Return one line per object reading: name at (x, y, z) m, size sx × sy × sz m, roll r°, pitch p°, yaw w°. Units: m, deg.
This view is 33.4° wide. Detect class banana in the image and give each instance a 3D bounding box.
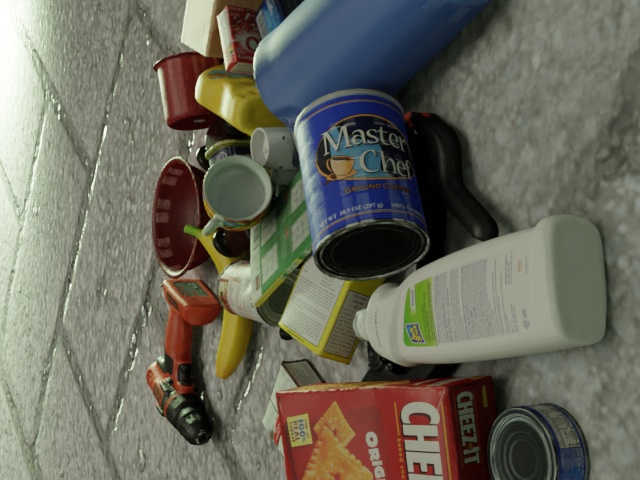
banana at (-0.113, 0.070, 1.317) m, size 0.070 × 0.037 × 0.198 m, roll -15°, pitch 84°, yaw 23°

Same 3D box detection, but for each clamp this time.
clamp at (0.111, -0.046, 0.954) m, size 0.120 × 0.039 × 0.171 m, roll -33°, pitch 61°, yaw 54°
clamp at (0.063, 0.103, 1.036) m, size 0.210 × 0.036 × 0.164 m, roll -28°, pitch 64°, yaw 55°

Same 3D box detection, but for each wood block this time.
wood block at (-0.094, -0.323, 1.262) m, size 0.091 × 0.090 × 0.206 m, roll 38°, pitch 122°, yaw 54°

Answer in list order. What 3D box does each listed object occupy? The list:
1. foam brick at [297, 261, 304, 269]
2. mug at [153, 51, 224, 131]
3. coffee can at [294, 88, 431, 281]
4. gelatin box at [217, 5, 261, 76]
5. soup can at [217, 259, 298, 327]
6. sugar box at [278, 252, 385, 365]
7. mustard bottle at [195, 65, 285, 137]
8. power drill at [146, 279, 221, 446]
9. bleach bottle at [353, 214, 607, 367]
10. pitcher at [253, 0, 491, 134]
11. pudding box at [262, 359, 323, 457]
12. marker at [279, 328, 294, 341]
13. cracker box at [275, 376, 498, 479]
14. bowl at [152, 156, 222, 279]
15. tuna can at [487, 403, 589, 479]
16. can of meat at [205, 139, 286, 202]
foam brick at (-0.008, 0.001, 1.143) m, size 0.078 × 0.051 × 0.053 m, roll -16°, pitch 75°, yaw 59°
mug at (-0.164, -0.189, 1.391) m, size 0.117 × 0.093 × 0.081 m, roll 90°, pitch 171°, yaw -82°
coffee can at (0.036, -0.049, 0.950) m, size 0.103 × 0.102 × 0.140 m, roll -48°, pitch 42°, yaw 48°
gelatin box at (-0.068, -0.224, 1.215) m, size 0.030 × 0.089 × 0.073 m, roll -34°, pitch 61°, yaw 51°
soup can at (-0.067, 0.060, 1.227) m, size 0.102 × 0.068 × 0.068 m, roll 9°, pitch 97°, yaw 59°
sugar box at (0.026, 0.024, 1.051) m, size 0.093 × 0.048 × 0.176 m, roll 29°, pitch 95°, yaw 57°
mustard bottle at (-0.092, -0.166, 1.248) m, size 0.192 × 0.096 × 0.058 m, roll 36°, pitch 121°, yaw 54°
power drill at (-0.179, 0.159, 1.425) m, size 0.185 × 0.057 × 0.188 m, roll 39°, pitch 122°, yaw 54°
bleach bottle at (0.116, 0.050, 0.885) m, size 0.251 × 0.067 × 0.102 m, roll -15°, pitch 73°, yaw 51°
pitcher at (0.052, -0.208, 0.988) m, size 0.243 × 0.144 × 0.149 m, roll -36°, pitch 77°, yaw 49°
pudding box at (-0.017, 0.199, 1.168) m, size 0.114 × 0.039 × 0.090 m, roll 48°, pitch 129°, yaw 46°
marker at (-0.011, 0.101, 1.179) m, size 0.121 × 0.020 × 0.020 m, roll -9°, pitch 81°, yaw 59°
cracker box at (0.060, 0.209, 0.952) m, size 0.214 × 0.071 × 0.164 m, roll -10°, pitch 86°, yaw 46°
bowl at (-0.169, -0.029, 1.415) m, size 0.162 × 0.055 × 0.162 m, roll -2°, pitch 88°, yaw 60°
tuna can at (0.172, 0.174, 0.851) m, size 0.086 × 0.033 × 0.086 m, roll -3°, pitch 86°, yaw 60°
can of meat at (-0.072, -0.064, 1.208) m, size 0.058 × 0.101 × 0.084 m, roll -33°, pitch 63°, yaw 54°
